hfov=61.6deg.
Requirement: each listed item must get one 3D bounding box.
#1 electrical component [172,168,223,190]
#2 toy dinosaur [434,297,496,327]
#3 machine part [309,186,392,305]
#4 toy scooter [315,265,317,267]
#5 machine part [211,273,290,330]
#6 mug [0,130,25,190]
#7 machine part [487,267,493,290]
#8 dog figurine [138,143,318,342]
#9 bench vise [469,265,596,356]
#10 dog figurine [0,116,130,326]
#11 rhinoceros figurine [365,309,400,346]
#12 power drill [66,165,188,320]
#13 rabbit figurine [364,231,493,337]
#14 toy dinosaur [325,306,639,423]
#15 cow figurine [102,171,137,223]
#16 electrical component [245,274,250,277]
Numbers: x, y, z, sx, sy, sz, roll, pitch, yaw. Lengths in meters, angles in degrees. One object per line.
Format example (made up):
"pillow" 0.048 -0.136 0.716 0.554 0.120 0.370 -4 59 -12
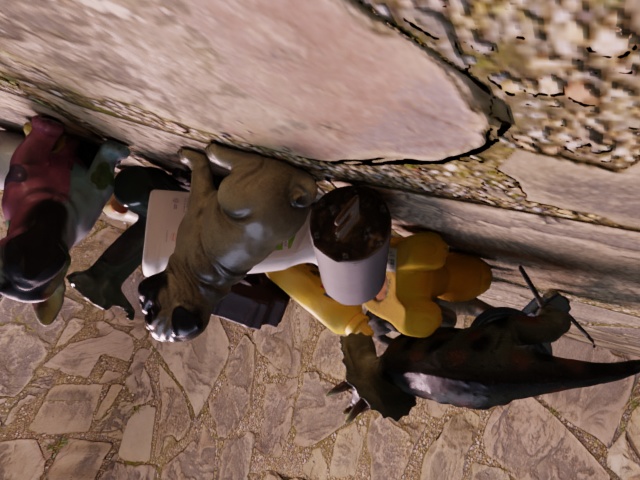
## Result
"electrical component" -0.137 -0.067 0.663 0.063 0.021 0.094 12 173 28
"toy dinosaur" 0.172 0.088 0.922 0.471 0.105 0.198 23 173 -2
"machine part" 0.033 0.012 0.555 0.079 0.079 0.243 14 161 10
"toy scooter" -0.052 0.057 1.014 0.135 0.075 0.184 -4 -176 15
"machine part" -0.129 0.074 0.871 0.179 0.056 0.179 23 -164 -7
"mug" -0.393 -0.104 0.728 0.107 0.080 0.109 11 -162 15
"machine part" 0.181 0.054 0.791 0.139 0.084 0.039 3 144 3
"dog figurine" -0.089 0.017 0.519 0.121 0.190 0.172 19 171 -35
"bench vise" 0.300 0.130 0.769 0.129 0.224 0.240 57 165 24
"dog figurine" -0.310 -0.020 0.604 0.108 0.219 0.192 23 170 -31
"rhinoceros figurine" 0.145 0.127 1.078 0.112 0.190 0.073 36 131 3
"power drill" -0.227 0.008 0.741 0.086 0.207 0.231 41 176 22
"rabbit figurine" 0.138 0.055 0.695 0.173 0.121 0.162 -3 175 -26
"toy dinosaur" 0.167 0.153 0.648 0.192 0.131 0.405 -23 -176 -40
"cow figurine" -0.258 -0.048 0.862 0.195 0.085 0.127 17 168 -42
"electrical component" -0.110 -0.003 0.708 0.045 0.102 0.078 -3 -170 8
